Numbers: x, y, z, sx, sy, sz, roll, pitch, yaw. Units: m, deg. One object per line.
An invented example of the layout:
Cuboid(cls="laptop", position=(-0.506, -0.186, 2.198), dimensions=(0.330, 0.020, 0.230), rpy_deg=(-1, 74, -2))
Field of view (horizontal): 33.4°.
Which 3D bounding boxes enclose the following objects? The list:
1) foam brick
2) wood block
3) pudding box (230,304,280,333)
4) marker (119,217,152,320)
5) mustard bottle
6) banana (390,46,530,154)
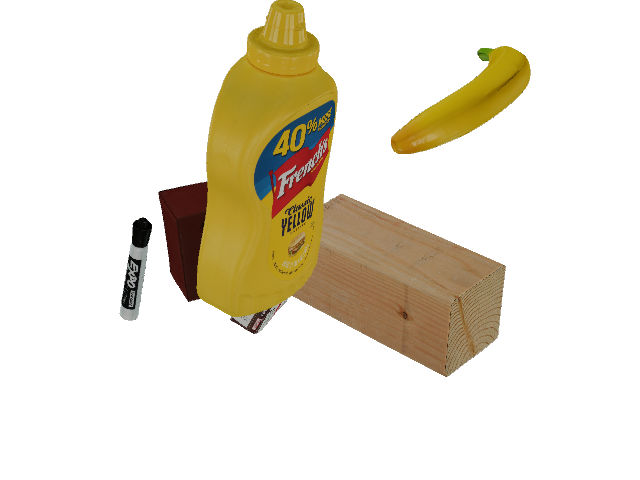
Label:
Cuboid(cls="foam brick", position=(-0.095, -0.001, 0.860), dimensions=(0.053, 0.078, 0.051), rpy_deg=(-15, 30, -18))
Cuboid(cls="wood block", position=(0.070, 0.040, 1.066), dimensions=(0.206, 0.091, 0.090), rpy_deg=(26, 40, 35))
Cuboid(cls="pudding box", position=(-0.054, 0.050, 1.269), dimensions=(0.039, 0.090, 0.113), rpy_deg=(32, 28, 4))
Cuboid(cls="marker", position=(-0.183, 0.029, 1.061), dimensions=(0.020, 0.121, 0.020), rpy_deg=(10, 35, -7))
Cuboid(cls="mustard bottle", position=(-0.029, -0.052, 0.640), dimensions=(0.058, 0.192, 0.096), rpy_deg=(28, 40, 26))
Cuboid(cls="banana", position=(0.131, -0.121, 0.898), dimensions=(0.070, 0.037, 0.197), rpy_deg=(-14, 20, 40))
